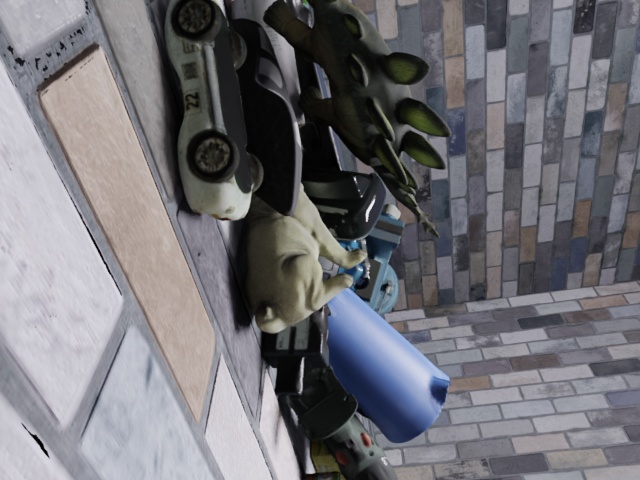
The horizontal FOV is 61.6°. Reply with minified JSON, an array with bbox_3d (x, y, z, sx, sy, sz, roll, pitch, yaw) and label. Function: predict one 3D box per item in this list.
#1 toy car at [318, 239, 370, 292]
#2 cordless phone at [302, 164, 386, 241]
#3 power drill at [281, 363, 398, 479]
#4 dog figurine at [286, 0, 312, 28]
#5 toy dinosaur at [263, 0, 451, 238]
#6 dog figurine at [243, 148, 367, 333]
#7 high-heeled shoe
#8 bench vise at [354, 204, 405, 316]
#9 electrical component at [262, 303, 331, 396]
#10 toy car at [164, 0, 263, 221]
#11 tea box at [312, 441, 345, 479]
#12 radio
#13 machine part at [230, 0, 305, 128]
[{"bbox_3d":[0.004,0.051,0.877,0.161,0.103,0.109,-36,-130,45],"label":"toy car"},{"bbox_3d":[-0.001,-0.002,0.690,0.088,0.147,0.184,-7,107,-64],"label":"cordless phone"},{"bbox_3d":[0.036,0.259,0.711,0.232,0.086,0.207,47,-7,44],"label":"power drill"},{"bbox_3d":[-0.072,-0.392,0.770,0.191,0.108,0.219,55,-20,18],"label":"dog figurine"},{"bbox_3d":[0.061,-0.152,0.653,0.199,0.105,0.470,49,0,35],"label":"toy dinosaur"},{"bbox_3d":[-0.057,-0.016,0.578,0.190,0.121,0.172,57,25,-11],"label":"dog figurine"},{"bbox_3d":[-0.061,-0.131,0.569,0.145,0.086,0.248,23,48,-75],"label":"high-heeled shoe"},{"bbox_3d":[0.090,0.054,0.991,0.240,0.129,0.223,93,4,-65],"label":"bench vise"},{"bbox_3d":[-0.026,0.128,0.630,0.047,0.075,0.119,69,17,-56],"label":"electrical component"},{"bbox_3d":[-0.092,-0.116,0.455,0.073,0.056,0.201,20,60,-76],"label":"toy car"},{"bbox_3d":[0.024,0.310,0.919,0.170,0.068,0.098,-89,169,-51],"label":"tea box"},{"bbox_3d":[-0.016,-0.182,0.827,0.131,0.073,0.229,-62,137,-80],"label":"radio"},{"bbox_3d":[-0.069,-0.232,0.718,0.079,0.079,0.243,-63,146,-80],"label":"machine part"}]
